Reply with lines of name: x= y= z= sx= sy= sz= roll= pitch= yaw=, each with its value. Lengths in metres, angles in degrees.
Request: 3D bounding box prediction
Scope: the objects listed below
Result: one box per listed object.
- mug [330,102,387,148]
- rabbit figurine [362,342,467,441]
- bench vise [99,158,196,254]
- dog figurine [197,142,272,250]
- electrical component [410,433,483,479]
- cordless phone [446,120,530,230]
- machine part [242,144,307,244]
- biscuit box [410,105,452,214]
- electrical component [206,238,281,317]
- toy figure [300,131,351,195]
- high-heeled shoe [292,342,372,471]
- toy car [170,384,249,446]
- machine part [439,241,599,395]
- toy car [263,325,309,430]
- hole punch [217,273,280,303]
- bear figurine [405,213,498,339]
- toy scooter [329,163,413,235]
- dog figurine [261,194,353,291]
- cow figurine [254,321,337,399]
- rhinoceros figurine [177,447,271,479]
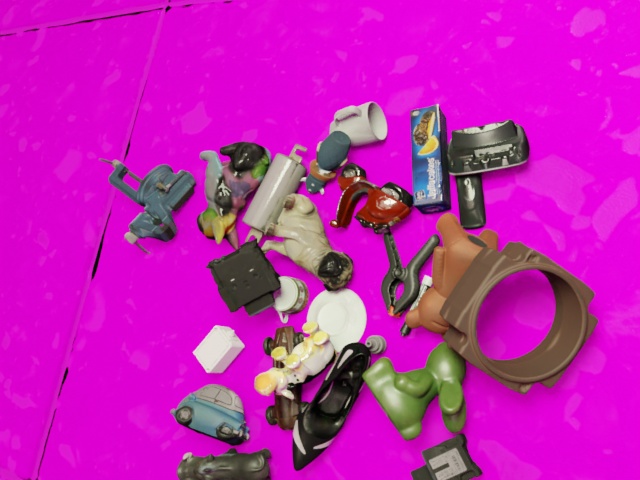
mug: x=0.068 y=-0.233 z=1.109 sx=0.107 sy=0.109 sz=0.081 roll=-14 pitch=70 yaw=36
rabbit figurine: x=0.180 y=0.243 z=0.908 sx=0.170 sy=0.121 sz=0.159 roll=-34 pitch=44 yaw=-6
bench vise: x=-0.427 y=-0.106 z=1.299 sx=0.241 sy=0.128 sz=0.223 roll=35 pitch=86 yaw=12
dog figurine: x=-0.191 y=-0.092 z=1.199 sx=0.192 sy=0.108 sz=0.219 roll=-10 pitch=76 yaw=21
electrical component: x=0.203 y=0.380 z=0.902 sx=0.119 sy=0.047 sz=0.075 roll=-28 pitch=65 yaw=16
cordless phone: x=0.309 y=-0.115 z=0.979 sx=0.147 sy=0.088 sz=0.184 roll=-7 pitch=84 yaw=24
machine part: x=-0.099 y=-0.098 z=1.167 sx=0.079 sy=0.079 sz=0.243 roll=27 pitch=90 yaw=30
biscuit box: x=0.213 y=-0.154 z=1.035 sx=0.059 sy=0.062 sz=0.202 roll=-7 pitch=73 yaw=26
electrical component: x=-0.143 y=0.079 z=1.054 sx=0.115 sy=0.058 sz=0.134 roll=-29 pitch=100 yaw=2
toy figure: x=0.014 y=-0.157 z=1.119 sx=0.064 sy=0.058 sz=0.154 roll=55 pitch=138 yaw=20
high-heeled shoe: x=0.023 y=0.299 z=0.954 sx=0.086 sy=0.145 sz=0.248 roll=25 pitch=74 yaw=-4
toy car: x=-0.213 y=0.347 z=1.092 sx=0.162 sy=0.109 sz=0.103 roll=10 pitch=63 yaw=20
machine part: x=0.310 y=0.121 z=0.840 sx=0.201 sy=0.087 sz=0.201 roll=34 pitch=93 yaw=-8
toy car: x=-0.069 y=0.272 z=1.067 sx=0.089 sy=0.053 sz=0.202 roll=-13 pitch=72 yaw=26
hole punch: x=-0.164 y=0.085 z=1.146 sx=0.116 sy=0.092 sz=0.142 roll=39 pitch=98 yaw=33
bear figurine: x=0.233 y=0.073 z=0.949 sx=0.120 sy=0.132 sz=0.195 roll=19 pitch=119 yaw=-3
toy scooter: x=0.089 y=-0.065 z=1.065 sx=0.184 sy=0.075 sz=0.135 roll=32 pitch=90 yaw=35
dog figurine: x=-0.004 y=0.000 z=1.099 sx=0.191 sy=0.121 sz=0.172 roll=27 pitch=66 yaw=3
cow figurine: x=-0.043 y=0.240 z=1.006 sx=0.167 sy=0.098 sz=0.068 roll=-39 pitch=37 yaw=-18
rhinoceros figurine: x=-0.184 y=0.447 z=1.043 sx=0.190 sy=0.112 sz=0.073 roll=-8 pitch=75 yaw=17
